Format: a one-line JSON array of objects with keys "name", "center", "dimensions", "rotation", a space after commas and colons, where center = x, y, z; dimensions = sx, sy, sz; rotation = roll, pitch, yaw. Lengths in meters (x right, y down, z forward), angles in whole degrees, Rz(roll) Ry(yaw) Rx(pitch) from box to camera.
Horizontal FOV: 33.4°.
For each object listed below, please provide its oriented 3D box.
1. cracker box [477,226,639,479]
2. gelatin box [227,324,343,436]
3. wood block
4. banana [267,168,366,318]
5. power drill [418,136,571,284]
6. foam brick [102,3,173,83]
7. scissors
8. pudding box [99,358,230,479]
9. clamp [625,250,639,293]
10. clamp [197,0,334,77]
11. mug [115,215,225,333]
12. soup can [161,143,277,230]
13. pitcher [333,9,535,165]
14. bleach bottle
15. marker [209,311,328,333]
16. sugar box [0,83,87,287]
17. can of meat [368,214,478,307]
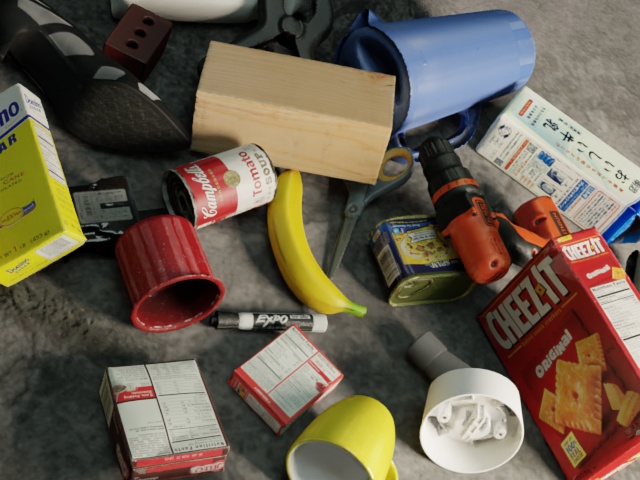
[{"name": "cracker box", "center": [0.267, 0.121, 1.082], "dimensions": [0.072, 0.164, 0.214], "rotation": [-12, 63, -32]}, {"name": "gelatin box", "center": [-0.032, 0.135, 1.034], "dimensions": [0.073, 0.030, 0.089], "rotation": [44, 52, 13]}, {"name": "wood block", "center": [-0.029, -0.138, 1.161], "dimensions": [0.206, 0.090, 0.090], "rotation": [10, 48, -3]}, {"name": "banana", "center": [-0.020, 0.005, 1.127], "dimensions": [0.069, 0.037, 0.198], "rotation": [-1, 56, -40]}, {"name": "power drill", "center": [0.198, -0.026, 1.187], "dimensions": [0.187, 0.057, 0.184], "rotation": [10, 50, -42]}, {"name": "foam brick", "center": [-0.206, -0.215, 1.192], "dimensions": [0.053, 0.051, 0.078], "rotation": [26, 51, -5]}, {"name": "scissors", "center": [0.057, -0.038, 1.181], "dimensions": [0.096, 0.016, 0.201], "rotation": [-4, 53, 10]}, {"name": "pudding box", "center": [-0.140, 0.159, 0.948], "dimensions": [0.089, 0.039, 0.113], "rotation": [-2, 42, -25]}, {"name": "clamp", "center": [0.354, 0.080, 1.230], "dimensions": [0.120, 0.039, 0.171], "rotation": [-12, 66, -23]}, {"name": "clamp", "center": [-0.030, -0.235, 1.257], "dimensions": [0.164, 0.036, 0.210], "rotation": [31, 67, -11]}, {"name": "mug", "center": [-0.141, 0.032, 1.031], "dimensions": [0.117, 0.093, 0.081], "rotation": [19, 39, -51]}, {"name": "soup can", "center": [-0.104, -0.055, 1.108], "dimensions": [0.102, 0.069, 0.068], "rotation": [-22, 67, -30]}, {"name": "pitcher", "center": [0.147, -0.199, 1.292], "dimensions": [0.242, 0.149, 0.145], "rotation": [-18, 51, -35]}, {"name": "bleach bottle", "center": [-0.122, -0.299, 1.281], "dimensions": [0.250, 0.068, 0.102], "rotation": [5, 59, -23]}, {"name": "marker", "center": [-0.052, 0.082, 1.069], "dimensions": [0.121, 0.020, 0.020], "rotation": [3, 56, -20]}, {"name": "sugar box", "center": [-0.293, -0.054, 1.017], "dimensions": [0.093, 0.048, 0.176], "rotation": [-28, 67, 9]}, {"name": "can of meat", "center": [0.110, 0.020, 1.157], "dimensions": [0.101, 0.058, 0.084], "rotation": [-4, 57, -26]}]
